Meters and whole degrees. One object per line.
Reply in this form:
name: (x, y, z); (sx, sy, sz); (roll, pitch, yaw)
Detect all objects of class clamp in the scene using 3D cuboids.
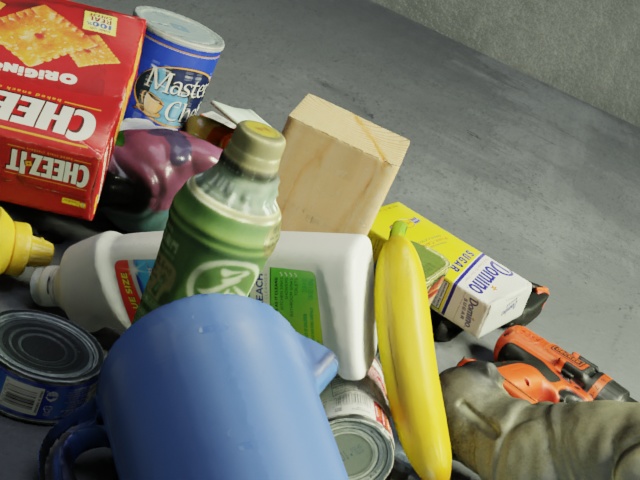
clamp: (0.155, 0.052, 1.137); (0.209, 0.036, 0.165); (2, 31, -38)

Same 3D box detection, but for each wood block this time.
wood block: (-0.016, 0.005, 0.829); (0.090, 0.206, 0.090); (25, 20, 2)

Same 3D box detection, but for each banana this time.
banana: (0.067, 0.082, 0.749); (0.037, 0.198, 0.069); (-8, -3, 26)

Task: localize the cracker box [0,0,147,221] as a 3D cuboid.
cracker box: (-0.239, -0.122, 0.859); (0.164, 0.072, 0.213); (13, 38, -8)

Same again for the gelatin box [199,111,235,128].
gelatin box: (-0.100, -0.085, 1.138); (0.089, 0.073, 0.030); (31, 23, 15)

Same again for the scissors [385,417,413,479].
scissors: (0.047, 0.155, 0.800); (0.096, 0.016, 0.201); (34, 22, 17)

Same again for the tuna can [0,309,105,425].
tuna can: (-0.186, 0.082, 0.702); (0.086, 0.034, 0.086); (21, 21, -9)

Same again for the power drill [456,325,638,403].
power drill: (0.206, 0.147, 0.941); (0.185, 0.057, 0.187); (32, 19, 29)

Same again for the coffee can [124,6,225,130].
coffee can: (-0.176, -0.169, 1.162); (0.102, 0.140, 0.103); (21, 21, -9)

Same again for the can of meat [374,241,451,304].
can of meat: (0.071, 0.052, 0.981); (0.057, 0.084, 0.102); (31, 21, 15)

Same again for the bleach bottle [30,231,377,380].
bleach bottle: (-0.088, 0.044, 0.767); (0.251, 0.102, 0.068); (0, 15, 15)

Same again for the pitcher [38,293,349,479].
pitcher: (-0.051, 0.151, 0.576); (0.144, 0.149, 0.243); (30, 19, -32)

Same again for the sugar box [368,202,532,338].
sugar box: (0.116, 0.025, 1.066); (0.176, 0.048, 0.093); (31, 28, 28)

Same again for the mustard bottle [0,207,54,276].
mustard bottle: (-0.287, -0.006, 0.768); (0.191, 0.058, 0.096); (13, 20, -29)

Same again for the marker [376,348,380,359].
marker: (0.030, 0.111, 0.885); (0.020, 0.020, 0.121); (30, 22, 15)

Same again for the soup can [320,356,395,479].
soup can: (0.017, 0.126, 0.766); (0.068, 0.069, 0.102); (20, 22, -11)
